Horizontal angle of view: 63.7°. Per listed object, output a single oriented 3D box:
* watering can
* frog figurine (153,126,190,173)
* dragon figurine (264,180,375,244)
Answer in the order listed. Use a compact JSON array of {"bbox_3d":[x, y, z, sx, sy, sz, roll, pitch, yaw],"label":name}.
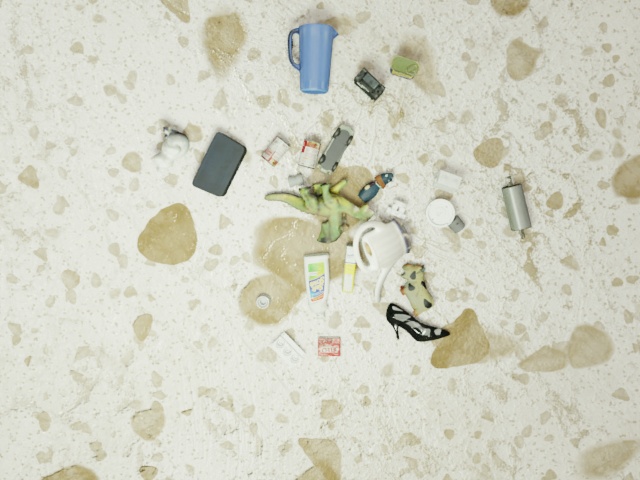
[{"bbox_3d":[0.244,0.061,1.949,0.225,0.341,0.105,-27,29,-12],"label":"watering can"},{"bbox_3d":[-0.558,-0.327,1.939,0.122,0.161,0.136,13,-16,-27],"label":"frog figurine"},{"bbox_3d":[0.006,-0.099,1.962,0.409,0.241,0.123,-10,11,15],"label":"dragon figurine"}]
